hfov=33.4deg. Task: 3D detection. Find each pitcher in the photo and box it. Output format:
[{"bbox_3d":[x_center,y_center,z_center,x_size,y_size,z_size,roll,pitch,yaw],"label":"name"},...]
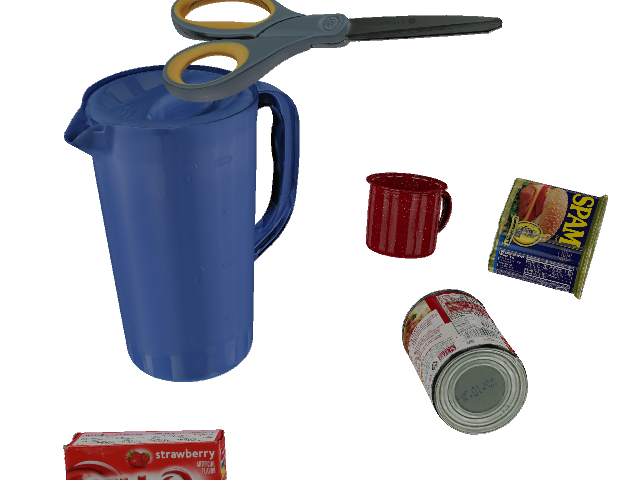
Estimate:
[{"bbox_3d":[-0.103,-0.014,0.863,0.149,0.243,0.145,7,30,13],"label":"pitcher"}]

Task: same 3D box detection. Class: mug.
[{"bbox_3d":[0.105,-0.030,1.233,0.117,0.081,0.093,-8,20,-38],"label":"mug"}]

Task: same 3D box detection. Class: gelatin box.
[{"bbox_3d":[-0.097,0.146,0.601,0.089,0.073,0.030,-2,6,2],"label":"gelatin box"}]

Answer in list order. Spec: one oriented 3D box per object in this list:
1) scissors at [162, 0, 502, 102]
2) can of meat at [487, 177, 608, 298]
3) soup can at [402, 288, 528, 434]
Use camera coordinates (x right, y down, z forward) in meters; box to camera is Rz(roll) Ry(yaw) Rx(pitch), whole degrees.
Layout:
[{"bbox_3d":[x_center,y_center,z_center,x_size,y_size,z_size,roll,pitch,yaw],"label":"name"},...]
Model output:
[{"bbox_3d":[-0.007,-0.108,0.613,0.202,0.096,0.016,15,-29,25],"label":"scissors"},{"bbox_3d":[0.203,-0.005,0.952,0.084,0.057,0.102,15,47,16],"label":"can of meat"},{"bbox_3d":[0.101,0.084,0.757,0.068,0.068,0.102,0,19,-8],"label":"soup can"}]
